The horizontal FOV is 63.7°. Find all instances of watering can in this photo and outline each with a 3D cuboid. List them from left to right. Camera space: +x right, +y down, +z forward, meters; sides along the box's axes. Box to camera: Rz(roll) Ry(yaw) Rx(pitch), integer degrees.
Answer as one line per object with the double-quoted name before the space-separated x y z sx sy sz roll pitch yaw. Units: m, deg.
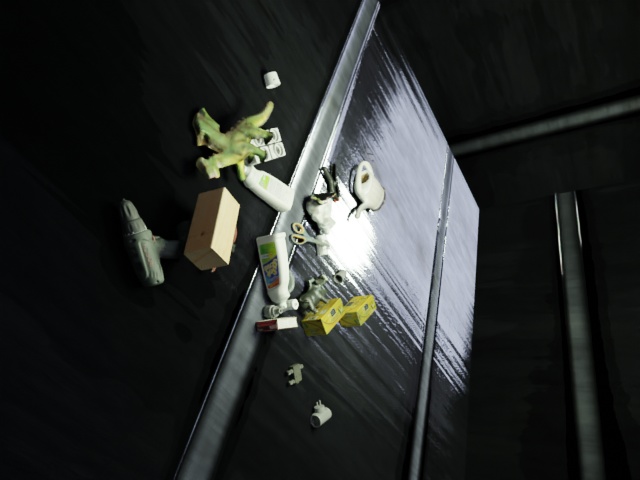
"watering can" 0.223 -0.207 2.427 0.103 0.355 0.221 -12 -35 30

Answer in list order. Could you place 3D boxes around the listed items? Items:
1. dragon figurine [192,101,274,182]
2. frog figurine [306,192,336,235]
"dragon figurine" -0.286 -0.343 1.644 0.241 0.420 0.120 28 -37 -28
"frog figurine" 0.006 -0.104 2.065 0.123 0.156 0.140 5 26 11
